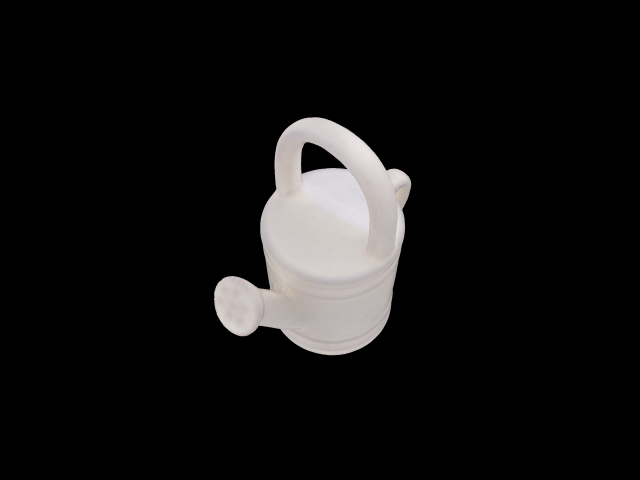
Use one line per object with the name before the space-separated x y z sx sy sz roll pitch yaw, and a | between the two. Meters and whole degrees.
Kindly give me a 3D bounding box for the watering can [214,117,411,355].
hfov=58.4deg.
watering can | 0.005 0.003 0.399 0.100 0.194 0.173 17 57 12
